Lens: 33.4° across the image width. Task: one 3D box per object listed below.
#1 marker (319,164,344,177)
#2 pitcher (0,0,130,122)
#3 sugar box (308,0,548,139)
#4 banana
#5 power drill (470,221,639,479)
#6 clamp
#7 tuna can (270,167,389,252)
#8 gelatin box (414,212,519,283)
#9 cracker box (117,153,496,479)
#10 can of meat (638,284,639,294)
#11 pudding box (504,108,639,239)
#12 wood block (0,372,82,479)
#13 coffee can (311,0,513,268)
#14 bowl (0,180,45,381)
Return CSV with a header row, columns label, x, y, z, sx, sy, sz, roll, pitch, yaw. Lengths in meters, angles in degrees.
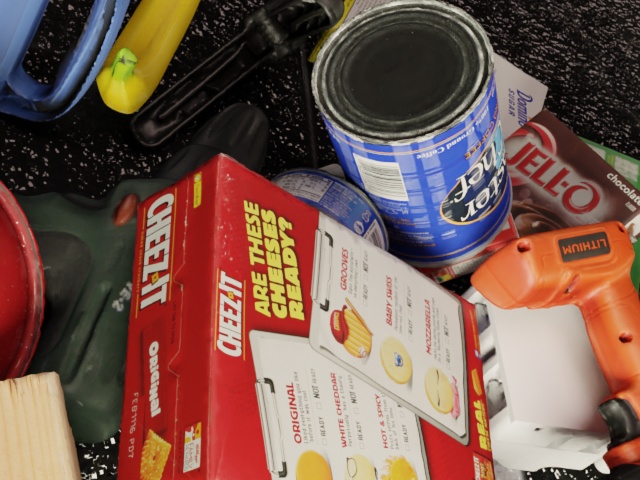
label,x,y,z,sx,sy,sz,roll,pitch,yaw
marker,-0.032,-0.027,0.691,0.120,0.020,0.020,-21,69,-39
pitcher,-0.178,-0.179,0.569,0.148,0.243,0.145,1,57,-39
sugar box,0.086,-0.127,0.819,0.176,0.048,0.093,34,46,-8
banana,-0.107,-0.134,0.696,0.037,0.070,0.197,36,33,-18
power drill,0.160,0.086,0.605,0.184,0.057,0.188,-9,66,-38
clamp,-0.040,-0.135,0.719,0.036,0.165,0.210,54,21,-14
tuna can,-0.004,0.001,0.640,0.086,0.086,0.033,36,48,-1
gelatin box,0.090,-0.020,0.722,0.030,0.073,0.089,54,20,-54
cracker box,0.002,0.078,0.541,0.213,0.072,0.164,29,47,-40
can of meat,0.284,0.022,0.812,0.084,0.058,0.102,31,47,-9
pudding box,0.159,-0.025,0.739,0.090,0.039,0.114,-39,59,-2
wood block,-0.128,0.170,0.421,0.090,0.090,0.206,-11,60,-13
coffee can,0.060,-0.061,0.646,0.103,0.140,0.103,-7,59,11
bowl,-0.206,0.024,0.466,0.162,0.055,0.162,0,87,-5
